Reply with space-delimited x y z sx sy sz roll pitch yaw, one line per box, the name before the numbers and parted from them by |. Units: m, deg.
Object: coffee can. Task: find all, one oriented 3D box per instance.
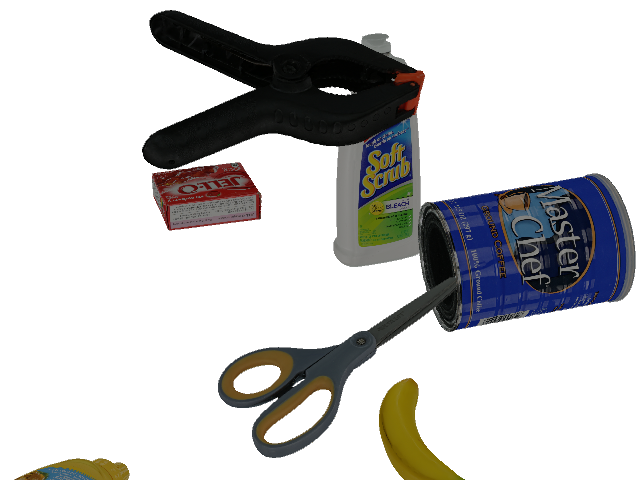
coffee can | 0.158 0.009 0.833 0.140 0.103 0.103 -10 1 -8

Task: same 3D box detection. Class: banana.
banana | 0.093 0.198 1.069 0.069 0.037 0.198 10 23 -21

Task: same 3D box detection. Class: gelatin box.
gelatin box | -0.106 -0.042 0.988 0.089 0.030 0.073 -8 29 -15

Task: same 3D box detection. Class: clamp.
clamp | -0.026 -0.082 0.630 0.171 0.120 0.039 6 -32 1

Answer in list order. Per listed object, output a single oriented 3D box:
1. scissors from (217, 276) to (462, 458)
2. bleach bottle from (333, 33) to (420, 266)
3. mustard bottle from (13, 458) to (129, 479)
scissors | 0.009 0.072 0.749 0.096 0.016 0.201 22 49 30
bleach bottle | 0.059 -0.100 1.180 0.102 0.251 0.068 -10 24 -12
mustard bottle | -0.220 0.220 0.853 0.096 0.058 0.191 8 15 28
